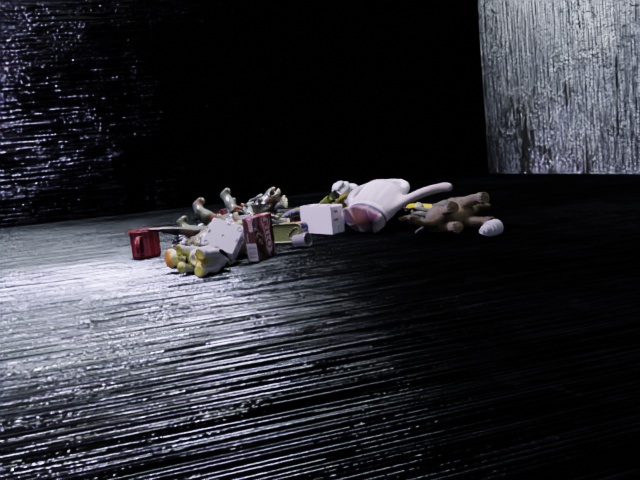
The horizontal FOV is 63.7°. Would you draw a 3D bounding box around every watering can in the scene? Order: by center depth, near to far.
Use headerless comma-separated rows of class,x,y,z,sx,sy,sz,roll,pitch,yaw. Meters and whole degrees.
watering can,0.212,-0.118,1.579,0.348,0.102,0.228,4,42,41

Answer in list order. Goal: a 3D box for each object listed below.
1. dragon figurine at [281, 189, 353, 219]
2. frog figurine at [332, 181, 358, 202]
dragon figurine,0.006,-0.098,1.949,0.412,0.123,0.240,-8,-9,-26
frog figurine,0.112,-0.188,2.140,0.124,0.155,0.140,30,60,22
